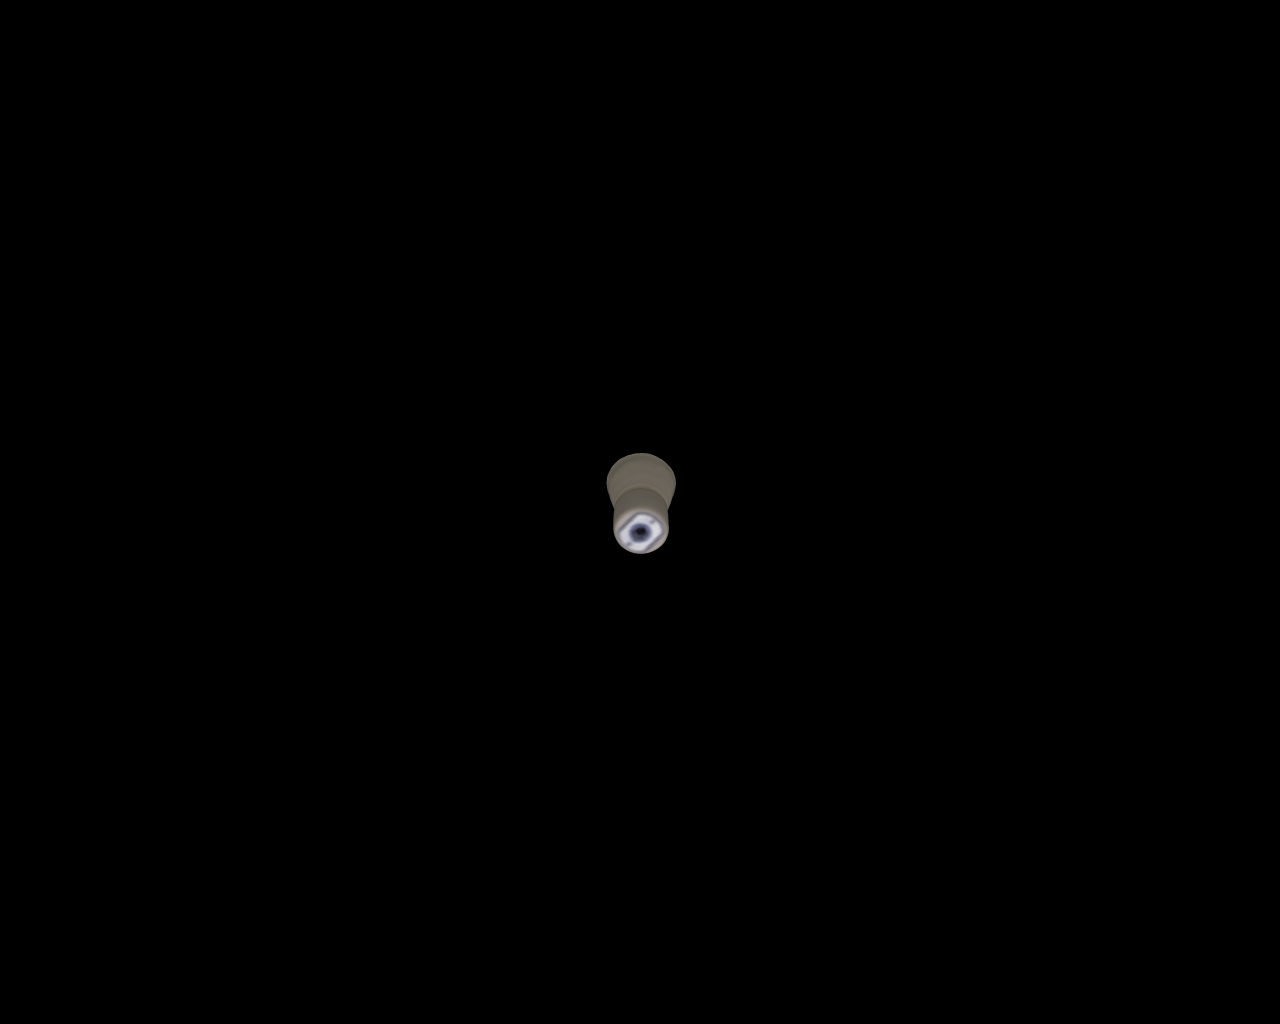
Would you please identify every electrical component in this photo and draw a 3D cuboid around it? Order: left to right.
[{"bbox_3d":[0.001,-0.003,0.650,0.044,0.044,0.065,0,30,0],"label":"electrical component"}]
